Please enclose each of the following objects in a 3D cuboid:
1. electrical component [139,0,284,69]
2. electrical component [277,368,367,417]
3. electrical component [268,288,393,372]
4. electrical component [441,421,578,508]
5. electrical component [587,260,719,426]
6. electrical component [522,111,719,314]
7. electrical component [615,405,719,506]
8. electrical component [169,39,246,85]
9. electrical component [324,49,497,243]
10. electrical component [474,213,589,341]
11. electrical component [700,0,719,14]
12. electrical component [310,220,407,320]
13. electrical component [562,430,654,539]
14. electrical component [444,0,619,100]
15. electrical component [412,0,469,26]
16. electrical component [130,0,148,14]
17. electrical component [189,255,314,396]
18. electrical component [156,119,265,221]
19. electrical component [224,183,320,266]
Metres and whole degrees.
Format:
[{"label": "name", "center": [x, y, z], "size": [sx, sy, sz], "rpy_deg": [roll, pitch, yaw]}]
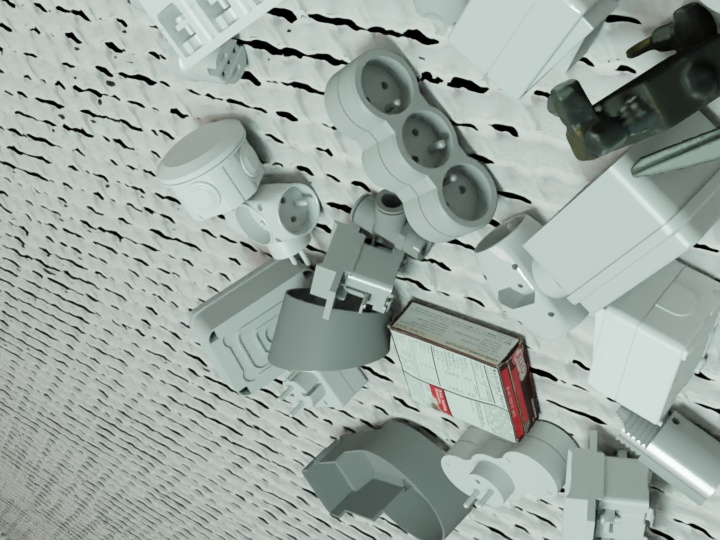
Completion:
[{"label": "electrical component", "center": [-0.065, -0.192, 0.662], "size": [0.061, 0.089, 0.150], "rpy_deg": [54, 149, -14]}, {"label": "electrical component", "center": [-0.046, 0.105, 1.009], "size": [0.047, 0.077, 0.065], "rpy_deg": [-10, 119, 55]}, {"label": "electrical component", "center": [-0.023, 0.050, 0.887], "size": [0.099, 0.099, 0.064], "rpy_deg": [16, 100, 41]}, {"label": "electrical component", "center": [0.114, 0.171, 0.893], "size": [0.052, 0.074, 0.138], "rpy_deg": [53, 149, -11]}, {"label": "electrical component", "center": [0.180, 0.045, 0.670], "size": [0.061, 0.062, 0.096], "rpy_deg": [31, 147, 24]}, {"label": "electrical component", "center": [0.153, -0.032, 0.596], "size": [0.057, 0.078, 0.113], "rpy_deg": [47, 150, 4]}, {"label": "electrical component", "center": [0.212, 0.119, 0.739], "size": [0.081, 0.043, 0.043], "rpy_deg": [37, 149, 16]}, {"label": "electrical component", "center": [-0.115, -0.160, 0.814], "size": [0.046, 0.040, 0.040], "rpy_deg": [17, 140, 32]}, {"label": "electrical component", "center": [0.026, -0.077, 0.726], "size": [0.138, 0.052, 0.074], "rpy_deg": [52, 150, -10]}, {"label": "electrical component", "center": [0.125, 0.001, 0.705], "size": [0.077, 0.043, 0.079], "rpy_deg": [52, 149, -10]}, {"label": "electrical component", "center": [0.175, -0.152, 0.458], "size": [0.043, 0.043, 0.081], "rpy_deg": [34, 148, 20]}, {"label": "electrical component", "center": [0.000, 0.000, 0.836], "size": [0.064, 0.081, 0.042], "rpy_deg": [19, 147, 1]}, {"label": "electrical component", "center": [0.189, 0.192, 0.829], "size": [0.063, 0.078, 0.121], "rpy_deg": [4, 137, 11]}, {"label": "electrical component", "center": [0.094, -0.135, 0.561], "size": [0.061, 0.062, 0.096], "rpy_deg": [43, 150, 5]}, {"label": "electrical component", "center": [0.051, -0.170, 0.592], "size": [0.043, 0.043, 0.062], "rpy_deg": [35, 147, 19]}, {"label": "electrical component", "center": [-0.130, -0.197, 0.789], "size": [0.065, 0.044, 0.044], "rpy_deg": [31, 147, 15]}, {"label": "electrical component", "center": [-0.084, 0.046, 0.945], "size": [0.057, 0.113, 0.078], "rpy_deg": [33, 153, 57]}, {"label": "electrical component", "center": [-0.121, -0.082, 0.876], "size": [0.080, 0.080, 0.051], "rpy_deg": [7, 137, 47]}, {"label": "electrical component", "center": [-0.066, -0.035, 0.898], "size": [0.077, 0.044, 0.079], "rpy_deg": [4, 131, 49]}]
